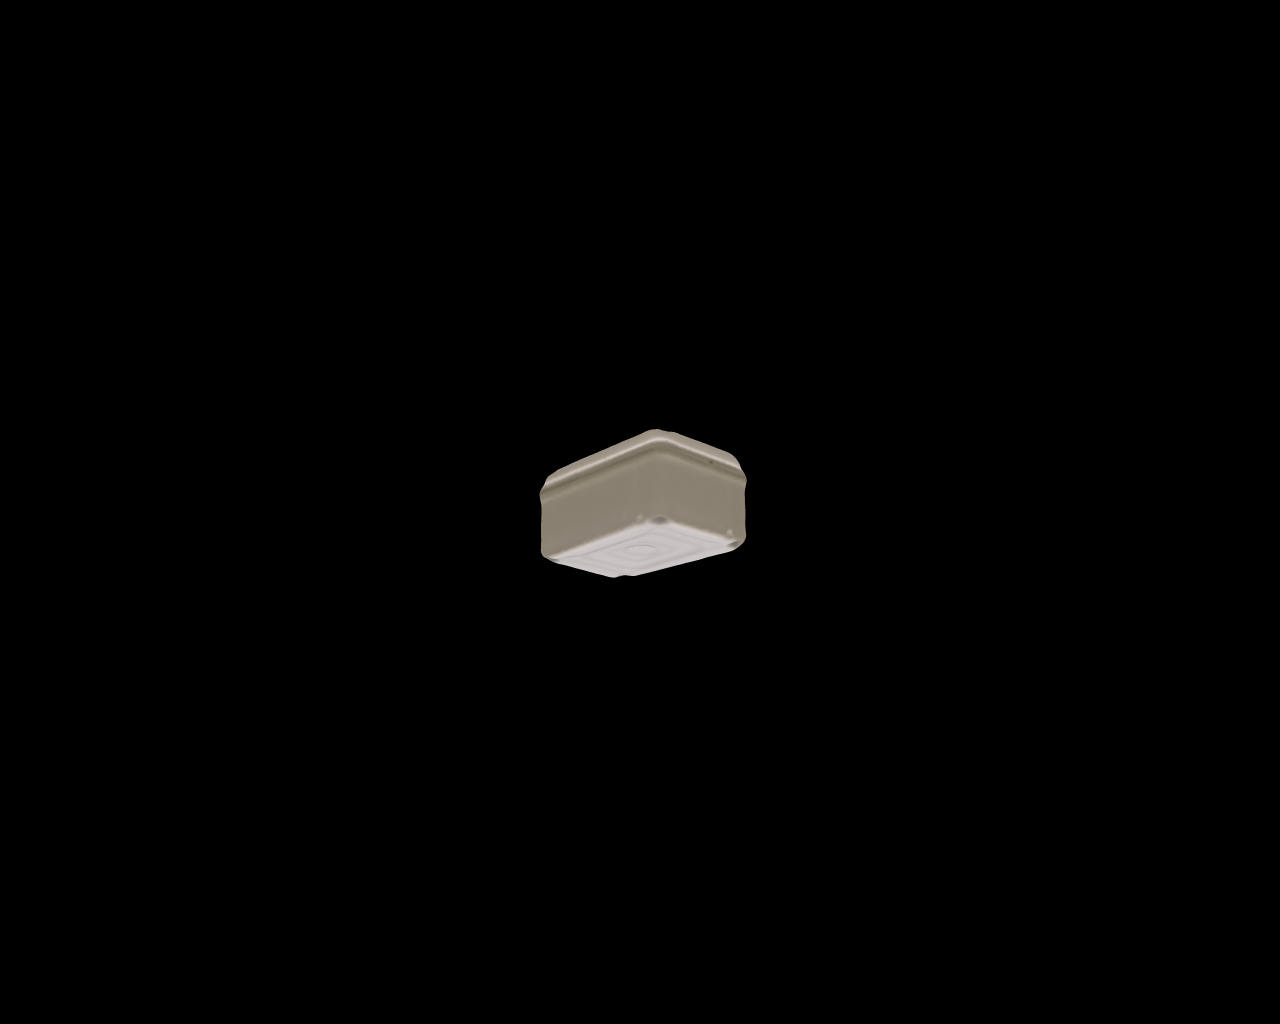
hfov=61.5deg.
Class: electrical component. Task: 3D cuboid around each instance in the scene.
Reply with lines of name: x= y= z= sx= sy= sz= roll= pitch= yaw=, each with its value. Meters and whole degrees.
electrical component: x=0.001 y=-0.003 z=0.650 sx=0.078 sy=0.057 sz=0.113 roll=17 pitch=-26 yaw=-41
